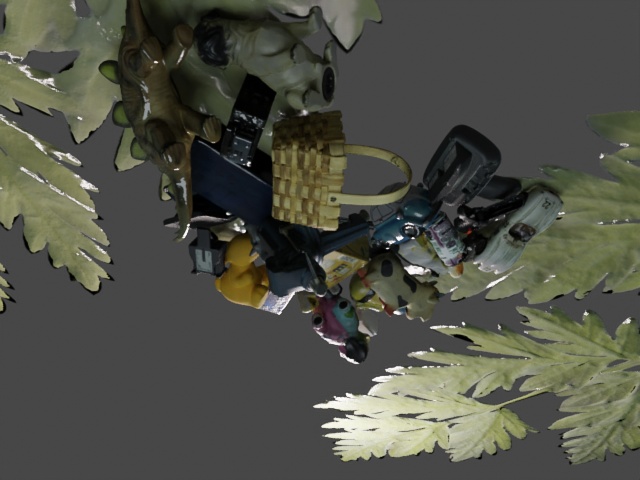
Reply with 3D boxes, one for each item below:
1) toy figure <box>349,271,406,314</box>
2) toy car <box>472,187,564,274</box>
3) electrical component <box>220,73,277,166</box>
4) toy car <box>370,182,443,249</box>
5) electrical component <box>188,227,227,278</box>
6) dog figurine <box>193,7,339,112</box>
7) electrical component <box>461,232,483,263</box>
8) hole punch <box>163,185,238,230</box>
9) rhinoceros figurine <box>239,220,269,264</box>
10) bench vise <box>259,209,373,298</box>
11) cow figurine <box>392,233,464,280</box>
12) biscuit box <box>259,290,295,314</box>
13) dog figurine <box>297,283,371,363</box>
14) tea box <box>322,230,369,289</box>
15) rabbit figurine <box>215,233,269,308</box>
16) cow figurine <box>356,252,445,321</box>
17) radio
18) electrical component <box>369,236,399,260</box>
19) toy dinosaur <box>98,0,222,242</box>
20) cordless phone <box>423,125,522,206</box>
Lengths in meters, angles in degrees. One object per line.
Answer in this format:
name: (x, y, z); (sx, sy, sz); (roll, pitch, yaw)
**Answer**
toy figure: (0.156, 0.123, 1.264); (0.180, 0.082, 0.089); (18, 131, -3)
toy car: (0.371, -0.014, 1.019); (0.073, 0.056, 0.201); (24, 120, -17)
electrical component: (-0.118, -0.189, 0.872); (0.058, 0.134, 0.114); (18, 144, -9)
toy car: (0.151, -0.057, 1.023); (0.103, 0.109, 0.162); (48, 145, -10)
electrical component: (-0.243, 0.020, 1.160); (0.075, 0.048, 0.119); (6, 117, 13)
dog figurine: (-0.081, -0.264, 0.814); (0.191, 0.121, 0.172); (9, 142, 25)
electrical component: (0.323, 0.022, 1.118); (0.078, 0.045, 0.102); (-14, 137, 26)
hole punch: (-0.253, -0.073, 1.112); (0.142, 0.092, 0.115); (-15, 166, 25)
rhinoceros figurine: (-0.099, 0.022, 1.144); (0.112, 0.073, 0.190); (-8, 112, 51)
bench vise: (0.000, 0.006, 1.002); (0.241, 0.224, 0.128); (-23, 120, -19)
cow figurine: (0.226, 0.036, 1.140); (0.167, 0.068, 0.098); (37, 141, -26)
biscuit box: (-0.092, 0.110, 1.317); (0.059, 0.063, 0.202); (20, 142, -10)
dog figurine: (0.045, 0.201, 1.312); (0.108, 0.192, 0.219); (-33, 136, -1)
tea box: (0.023, 0.040, 1.179); (0.098, 0.068, 0.169); (20, 147, -26)
rabbit figurine: (-0.183, 0.051, 1.245); (0.162, 0.122, 0.173); (17, 129, 6)
cow figurine: (0.183, 0.104, 1.177); (0.127, 0.085, 0.194); (-37, 112, 12)
radio: (-0.169, -0.126, 1.019); (0.229, 0.073, 0.131); (31, 138, -28)
electrical component: (0.131, 0.025, 1.186); (0.063, 0.021, 0.094); (-21, 134, 35)
toy dinosaur: (-0.251, -0.185, 0.857); (0.199, 0.105, 0.470); (23, 128, 43)
cordless phone: (0.288, -0.116, 0.936); (0.184, 0.089, 0.146); (7, 144, -15)
